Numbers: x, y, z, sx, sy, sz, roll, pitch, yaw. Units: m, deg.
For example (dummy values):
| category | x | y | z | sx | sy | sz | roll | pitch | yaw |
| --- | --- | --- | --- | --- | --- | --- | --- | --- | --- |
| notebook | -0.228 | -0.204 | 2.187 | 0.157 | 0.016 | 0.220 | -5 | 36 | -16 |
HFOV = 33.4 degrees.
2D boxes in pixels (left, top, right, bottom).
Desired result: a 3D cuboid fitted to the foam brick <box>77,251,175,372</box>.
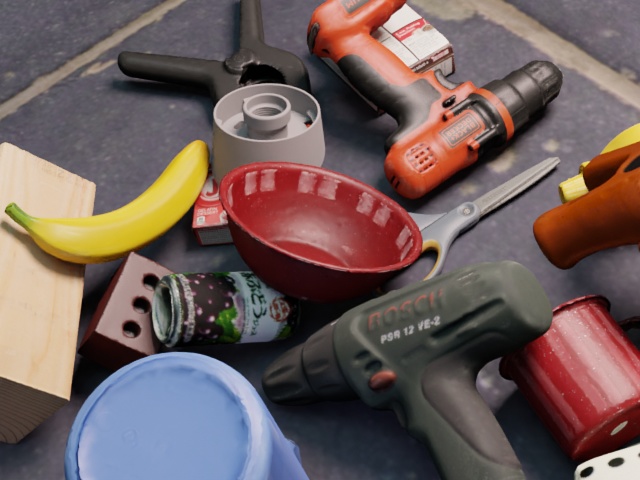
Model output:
| category | x | y | z | sx | sy | sz | roll | pitch | yaw |
| --- | --- | --- | --- | --- | --- | --- | --- | --- | --- |
| foam brick | -0.147 | 0.060 | 0.835 | 0.053 | 0.051 | 0.078 | 27 | 55 | -15 |

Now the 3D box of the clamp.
| category | x | y | z | sx | sy | sz | roll | pitch | yaw |
| --- | --- | --- | --- | --- | --- | --- | --- | --- | --- |
| clamp | -0.084 | -0.157 | 1.008 | 0.164 | 0.036 | 0.210 | -31 | 57 | -13 |

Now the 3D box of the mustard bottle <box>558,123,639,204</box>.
| category | x | y | z | sx | sy | sz | roll | pitch | yaw |
| --- | --- | --- | --- | --- | --- | --- | --- | --- | --- |
| mustard bottle | 0.280 | -0.058 | 0.827 | 0.191 | 0.096 | 0.058 | -15 | 51 | 0 |

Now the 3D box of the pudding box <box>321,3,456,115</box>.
| category | x | y | z | sx | sy | sz | roll | pitch | yaw |
| --- | --- | --- | --- | --- | --- | --- | --- | --- | --- |
| pudding box | 0.058 | -0.179 | 0.999 | 0.090 | 0.039 | 0.114 | -32 | 53 | -13 |

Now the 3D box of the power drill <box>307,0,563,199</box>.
| category | x | y | z | sx | sy | sz | roll | pitch | yaw |
| --- | --- | --- | --- | --- | --- | --- | --- | --- | --- |
| power drill | 0.093 | -0.149 | 0.921 | 0.184 | 0.057 | 0.188 | -35 | 76 | -17 |

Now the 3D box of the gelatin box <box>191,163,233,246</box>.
| category | x | y | z | sx | sy | sz | roll | pitch | yaw |
| --- | --- | --- | --- | --- | --- | --- | --- | --- | --- |
| gelatin box | -0.063 | -0.035 | 0.917 | 0.089 | 0.030 | 0.073 | -4 | 52 | 7 |

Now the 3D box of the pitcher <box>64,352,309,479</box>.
| category | x | y | z | sx | sy | sz | roll | pitch | yaw |
| --- | --- | --- | --- | --- | --- | --- | --- | --- | --- |
| pitcher | -0.068 | 0.170 | 0.628 | 0.145 | 0.243 | 0.149 | -22 | 60 | -5 |

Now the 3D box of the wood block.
| category | x | y | z | sx | sy | sz | roll | pitch | yaw |
| --- | --- | --- | --- | --- | --- | --- | --- | --- | --- |
| wood block | -0.245 | 0.039 | 0.836 | 0.091 | 0.090 | 0.206 | -36 | 41 | 36 |

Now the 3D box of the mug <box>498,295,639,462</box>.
| category | x | y | z | sx | sy | sz | roll | pitch | yaw |
| --- | --- | --- | --- | --- | --- | --- | --- | --- | --- |
| mug | 0.194 | 0.093 | 0.736 | 0.117 | 0.093 | 0.081 | -23 | 57 | -15 |

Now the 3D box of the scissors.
| category | x | y | z | sx | sy | sz | roll | pitch | yaw |
| --- | --- | --- | --- | --- | --- | --- | --- | --- | --- |
| scissors | 0.102 | -0.025 | 0.887 | 0.096 | 0.016 | 0.201 | 33 | 65 | 30 |

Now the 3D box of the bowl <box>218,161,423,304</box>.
| category | x | y | z | sx | sy | sz | roll | pitch | yaw |
| --- | --- | --- | --- | --- | --- | --- | --- | --- | --- |
| bowl | -0.005 | 0.001 | 0.821 | 0.162 | 0.055 | 0.162 | 14 | 27 | -8 |

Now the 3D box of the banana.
| category | x | y | z | sx | sy | sz | roll | pitch | yaw |
| --- | --- | --- | --- | --- | --- | --- | --- | --- | --- |
| banana | -0.153 | -0.025 | 0.858 | 0.037 | 0.069 | 0.197 | -7 | 13 | 45 |
